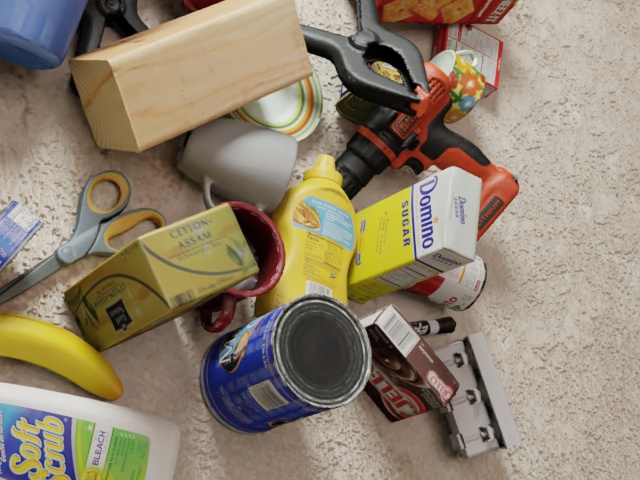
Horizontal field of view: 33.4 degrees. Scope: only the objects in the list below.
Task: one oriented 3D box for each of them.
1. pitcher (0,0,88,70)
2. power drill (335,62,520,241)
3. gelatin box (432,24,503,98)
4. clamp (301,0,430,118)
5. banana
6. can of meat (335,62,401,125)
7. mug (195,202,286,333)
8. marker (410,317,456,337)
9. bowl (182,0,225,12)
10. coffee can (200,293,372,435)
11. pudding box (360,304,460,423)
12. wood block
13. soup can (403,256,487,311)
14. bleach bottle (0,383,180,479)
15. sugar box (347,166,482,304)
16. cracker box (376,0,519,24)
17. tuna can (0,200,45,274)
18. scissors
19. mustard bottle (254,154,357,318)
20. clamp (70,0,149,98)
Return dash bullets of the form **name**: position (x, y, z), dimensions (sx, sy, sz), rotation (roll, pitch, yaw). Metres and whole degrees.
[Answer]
- **pitcher**: position (-0.236, -0.279, 0.961), dimensions (0.144, 0.149, 0.243), rotation (25, 81, -54)
- **power drill**: position (0.116, -0.072, 1.172), dimensions (0.187, 0.057, 0.184), rotation (42, 90, -25)
- **gelatin box**: position (0.182, -0.228, 1.321), dimensions (0.089, 0.030, 0.073), rotation (22, 61, -22)
- **clamp**: position (0.033, -0.201, 1.124), dimensions (0.164, 0.036, 0.210), rotation (-24, 60, -22)
- **banana**: position (-0.258, 0.096, 0.902), dimensions (0.197, 0.037, 0.069), rotation (8, 97, -28)
- **can of meat**: position (0.072, -0.173, 1.211), dimensions (0.102, 0.058, 0.084), rotation (24, 58, -26)
- **mug**: position (-0.093, 0.031, 1.005), dimensions (0.093, 0.082, 0.117), rotation (15, 64, -29)
- **marker**: position (0.099, 0.097, 1.148), dimensions (0.120, 0.020, 0.020), rotation (-4, 75, -35)
- **bowl**: position (-0.095, -0.304, 1.114), dimensions (0.161, 0.055, 0.162), rotation (16, 70, -53)
- **coffee can**: position (-0.034, 0.116, 0.975), dimensions (0.102, 0.141, 0.103), rotation (12, 66, -29)
- **pudding box**: position (0.073, 0.126, 1.075), dimensions (0.113, 0.090, 0.039), rotation (52, 51, -6)
- **wood block**: position (-0.121, -0.165, 1.023), dimensions (0.205, 0.091, 0.090), rotation (-28, 114, -30)
- **soup can**: position (0.121, 0.030, 1.158), dimensions (0.102, 0.069, 0.068), rotation (24, 60, -25)
- **bleach bottle**: position (-0.245, 0.170, 0.861), dimensions (0.250, 0.068, 0.102), rotation (15, 83, -23)
- **sugar box**: position (0.087, -0.002, 1.078), dimensions (0.048, 0.177, 0.093), rotation (22, 61, -26)
- **cracker box**: position (0.122, -0.341, 1.285), dimensions (0.213, 0.072, 0.164), rotation (-7, 63, -35)
- **tuna can**: position (-0.272, 0.008, 0.893), dimensions (0.033, 0.086, 0.086), rotation (41, 55, -12)
- **scissors**: position (-0.232, -0.005, 0.968), dimensions (0.201, 0.016, 0.096), rotation (-18, 81, -37)
- **mustard bottle**: position (-0.007, 0.001, 1.081), dimensions (0.096, 0.058, 0.191), rotation (23, 65, -31)
- **clamp**: position (-0.202, -0.222, 1.058), dimensions (0.120, 0.039, 0.171), rotation (-5, 81, -39)
